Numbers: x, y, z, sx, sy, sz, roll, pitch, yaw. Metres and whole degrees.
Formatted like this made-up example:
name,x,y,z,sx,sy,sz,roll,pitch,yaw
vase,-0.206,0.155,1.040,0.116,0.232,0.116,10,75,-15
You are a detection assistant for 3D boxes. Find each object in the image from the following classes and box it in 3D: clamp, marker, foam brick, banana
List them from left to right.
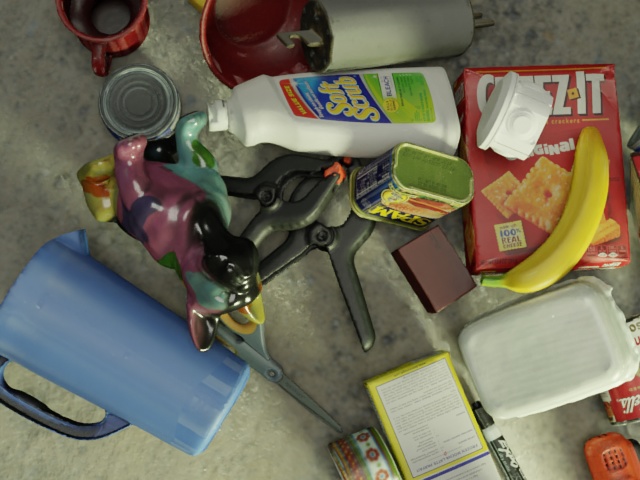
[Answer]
name,x,y,z,sx,sy,sz,roll,pitch,yaw
clamp,-0.053,-0.029,1.099,0.172,0.039,0.120,-15,82,15
clamp,-0.007,0.001,1.119,0.164,0.036,0.210,10,80,5
foam brick,0.119,0.031,1.114,0.053,0.051,0.078,-31,86,-6
marker,0.191,0.223,1.112,0.020,0.020,0.121,-27,85,-5
banana,0.241,-0.019,1.056,0.069,0.037,0.197,36,82,0

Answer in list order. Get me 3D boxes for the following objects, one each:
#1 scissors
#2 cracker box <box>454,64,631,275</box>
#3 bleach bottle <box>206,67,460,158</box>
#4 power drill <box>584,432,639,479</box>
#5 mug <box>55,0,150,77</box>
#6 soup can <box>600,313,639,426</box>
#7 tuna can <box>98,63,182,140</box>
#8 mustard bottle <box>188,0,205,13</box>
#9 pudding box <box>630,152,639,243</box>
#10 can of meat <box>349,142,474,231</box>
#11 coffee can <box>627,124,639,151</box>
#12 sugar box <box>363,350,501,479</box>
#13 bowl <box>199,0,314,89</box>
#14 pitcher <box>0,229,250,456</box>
name,x,y,z,sx,sy,sz,roll,pitch,yaw
scissors,-0.047,0.117,1.099,0.202,0.016,0.096,27,113,1
cracker box,0.231,-0.073,1.119,0.164,0.072,0.214,-2,83,-3
bleach bottle,0.010,-0.126,1.097,0.250,0.068,0.102,-4,61,-10
power drill,0.383,0.268,1.095,0.187,0.057,0.184,-18,85,-4
mug,-0.222,-0.228,1.113,0.093,0.081,0.117,2,83,-2
soup can,0.317,0.133,1.102,0.068,0.068,0.102,-17,84,-4
tuna can,-0.190,-0.142,1.129,0.086,0.034,0.086,0,84,-2
mustard bottle,-0.154,-0.336,1.140,0.191,0.058,0.096,44,86,3
pudding box,0.343,-0.026,1.083,0.039,0.113,0.090,-10,56,8
can of meat,0.094,-0.055,1.087,0.102,0.084,0.057,13,67,-25
coffee can,0.409,-0.093,1.113,0.140,0.103,0.103,40,84,2
sugar box,0.120,0.211,1.098,0.093,0.048,0.176,-21,89,-5
bowl,-0.059,-0.234,1.110,0.161,0.055,0.162,-15,126,-22
pitcher,-0.202,0.119,1.058,0.243,0.149,0.144,32,42,-2
